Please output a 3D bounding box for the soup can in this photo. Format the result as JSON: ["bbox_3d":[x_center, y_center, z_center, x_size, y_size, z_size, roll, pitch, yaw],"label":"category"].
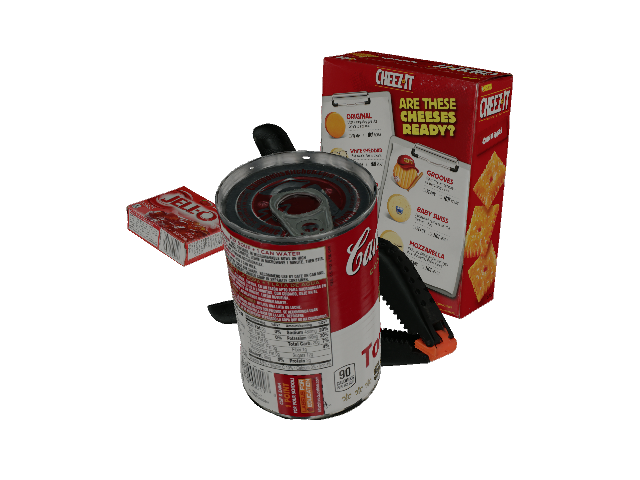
[{"bbox_3d":[-0.007,0.021,0.472,0.068,0.102,0.068,-3,35,2],"label":"soup can"}]

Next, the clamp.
[{"bbox_3d":[0.008,0.018,0.758,0.210,0.165,0.036,24,24,34],"label":"clamp"}]

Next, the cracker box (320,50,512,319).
[{"bbox_3d":[0.082,-0.055,0.973,0.164,0.214,0.071,16,24,35],"label":"cracker box"}]

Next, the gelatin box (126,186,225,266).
[{"bbox_3d":[-0.132,-0.016,1.028,0.089,0.030,0.073,30,37,34],"label":"gelatin box"}]
